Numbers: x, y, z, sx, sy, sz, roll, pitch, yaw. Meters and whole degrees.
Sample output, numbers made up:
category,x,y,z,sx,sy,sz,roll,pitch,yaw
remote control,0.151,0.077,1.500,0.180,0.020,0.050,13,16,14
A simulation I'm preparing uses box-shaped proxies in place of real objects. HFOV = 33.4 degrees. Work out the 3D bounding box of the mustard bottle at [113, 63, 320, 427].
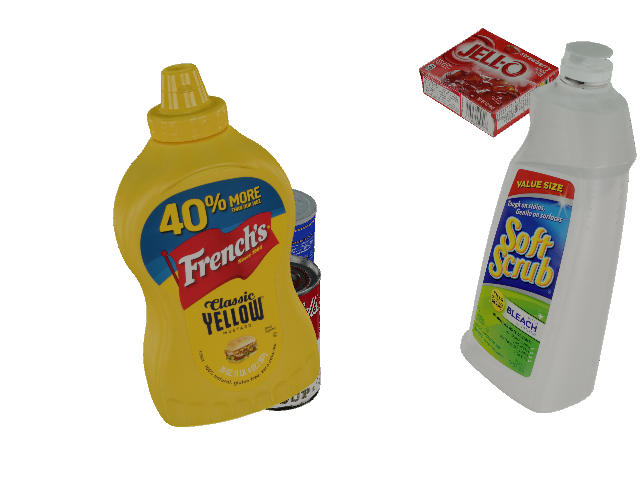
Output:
category,x,y,z,sx,sy,sz,roll,pitch,yaw
mustard bottle,-0.059,0.001,0.570,0.096,0.191,0.058,-15,23,-16

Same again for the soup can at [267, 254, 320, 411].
category,x,y,z,sx,sy,sz,roll,pitch,yaw
soup can,-0.034,0.070,0.819,0.068,0.102,0.068,0,26,0

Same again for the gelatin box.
category,x,y,z,sx,sy,sz,roll,pitch,yaw
gelatin box,0.136,-0.131,0.867,0.073,0.030,0.089,-34,49,-18

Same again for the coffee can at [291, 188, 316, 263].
category,x,y,z,sx,sy,sz,roll,pitch,yaw
coffee can,-0.057,0.021,1.251,0.103,0.140,0.103,1,26,-1

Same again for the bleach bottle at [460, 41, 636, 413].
category,x,y,z,sx,sy,sz,roll,pitch,yaw
bleach bottle,0.154,-0.011,0.711,0.068,0.251,0.103,-16,35,-27
